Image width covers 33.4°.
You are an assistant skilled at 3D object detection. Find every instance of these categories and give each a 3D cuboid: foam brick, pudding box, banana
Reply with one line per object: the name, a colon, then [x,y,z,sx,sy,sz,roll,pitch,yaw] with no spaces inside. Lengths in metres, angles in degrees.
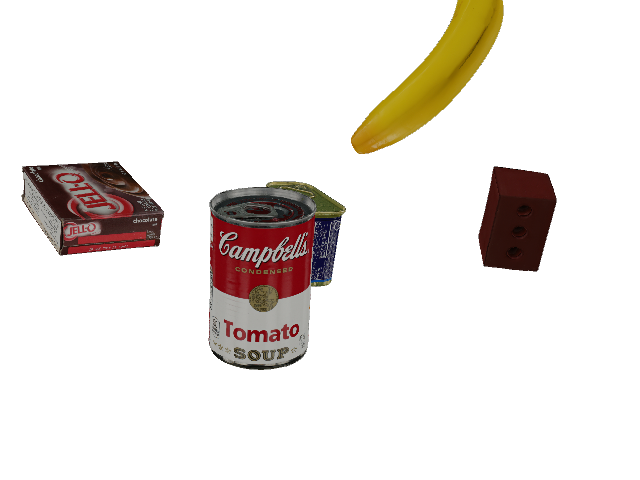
foam brick: [0.178,-0.019,0.971,0.053,0.078,0.051,6,32,-1]
pudding box: [-0.199,-0.030,0.920,0.089,0.039,0.114,-5,27,-32]
banana: [0.094,-0.141,0.825,0.070,0.197,0.037,2,-36,48]

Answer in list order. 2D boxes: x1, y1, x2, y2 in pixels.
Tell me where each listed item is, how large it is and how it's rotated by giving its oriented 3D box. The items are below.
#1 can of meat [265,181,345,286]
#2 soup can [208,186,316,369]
can of meat: [-0.022,-0.007,1.126,0.057,0.084,0.102,-2,22,-29]
soup can: [-0.039,0.024,0.692,0.068,0.102,0.068,3,21,-1]
